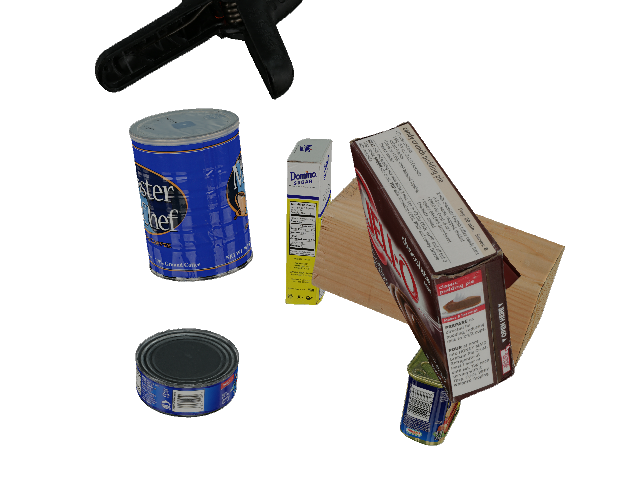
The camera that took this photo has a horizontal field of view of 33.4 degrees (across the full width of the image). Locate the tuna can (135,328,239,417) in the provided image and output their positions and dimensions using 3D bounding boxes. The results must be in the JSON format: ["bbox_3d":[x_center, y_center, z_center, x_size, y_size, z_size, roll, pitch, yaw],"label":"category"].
[{"bbox_3d":[-0.111,0.110,0.890,0.086,0.034,0.086,4,27,-2],"label":"tuna can"}]

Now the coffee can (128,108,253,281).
[{"bbox_3d":[-0.122,-0.045,1.018,0.103,0.140,0.103,-4,22,1],"label":"coffee can"}]

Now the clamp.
[{"bbox_3d":[-0.047,-0.139,0.653,0.120,0.039,0.171,16,50,19],"label":"clamp"}]

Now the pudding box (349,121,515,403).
[{"bbox_3d":[0.054,0.009,0.529,0.039,0.090,0.113,-22,43,-7],"label":"pudding box"}]

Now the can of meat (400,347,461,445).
[{"bbox_3d":[0.129,0.169,1.200,0.057,0.084,0.102,16,26,18],"label":"can of meat"}]

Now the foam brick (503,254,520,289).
[{"bbox_3d":[0.096,0.008,0.765,0.078,0.051,0.053,44,9,-31],"label":"foam brick"}]

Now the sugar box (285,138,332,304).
[{"bbox_3d":[-0.014,-0.022,1.240,0.048,0.176,0.093,2,21,8],"label":"sugar box"}]

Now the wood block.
[{"bbox_3d":[0.106,0.024,0.992,0.206,0.091,0.090,22,36,17],"label":"wood block"}]
